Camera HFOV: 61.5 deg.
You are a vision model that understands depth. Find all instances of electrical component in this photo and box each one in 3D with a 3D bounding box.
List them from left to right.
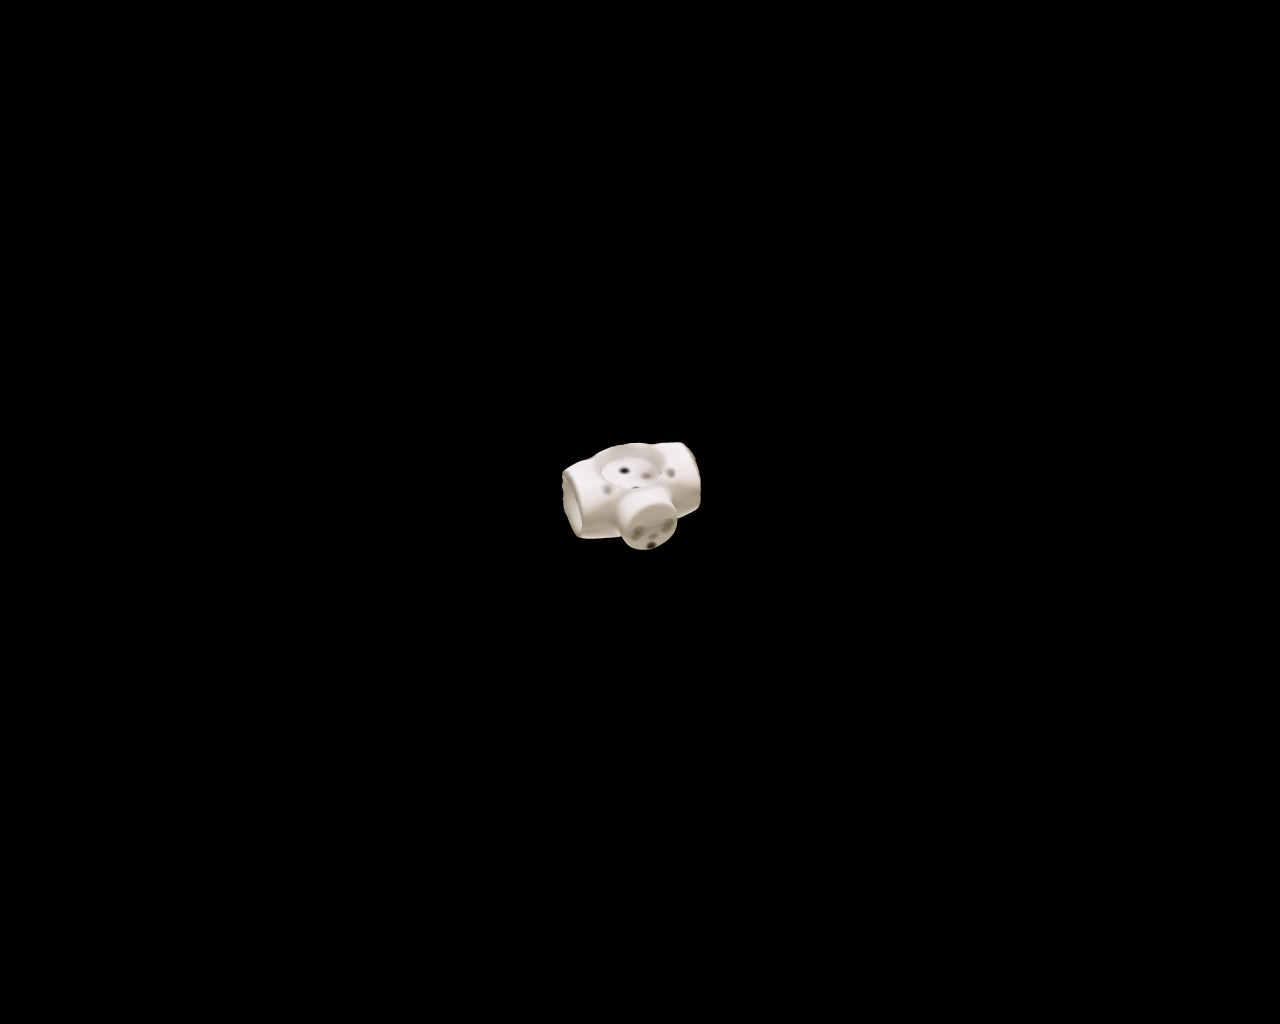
[{"bbox_3d":[0.001,-0.003,0.650,0.077,0.044,0.079,-14,44,-15],"label":"electrical component"}]
